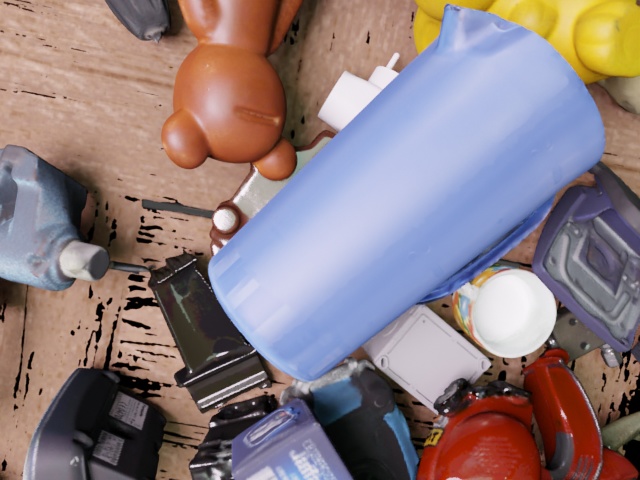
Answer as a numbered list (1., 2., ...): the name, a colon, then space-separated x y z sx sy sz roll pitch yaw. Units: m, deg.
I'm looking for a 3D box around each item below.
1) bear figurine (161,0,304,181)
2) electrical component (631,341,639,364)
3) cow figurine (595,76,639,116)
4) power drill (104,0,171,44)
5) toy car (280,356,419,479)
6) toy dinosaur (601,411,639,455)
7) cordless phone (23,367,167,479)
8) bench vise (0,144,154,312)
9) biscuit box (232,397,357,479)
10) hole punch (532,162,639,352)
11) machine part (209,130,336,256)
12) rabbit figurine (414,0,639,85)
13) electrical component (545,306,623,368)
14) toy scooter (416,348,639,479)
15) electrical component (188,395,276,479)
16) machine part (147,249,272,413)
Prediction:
1. bear figurine: -0.070 -0.146 0.385 0.120 0.132 0.195 -2 105 -40
2. electrical component: 0.317 0.090 0.467 0.075 0.047 0.119 -24 57 -4
3. cow figurine: 0.323 -0.174 0.437 0.195 0.085 0.127 -39 89 -3
4. power drill: -0.242 -0.236 0.402 0.207 0.086 0.232 -17 93 2
5. toy car: 0.018 0.174 0.430 0.109 0.103 0.161 -21 92 -16
6. toy dinosaur: 0.147 0.316 0.455 0.198 0.105 0.471 32 91 -11
7. cordless phone: -0.208 0.200 0.398 0.088 0.147 0.184 39 90 -14
8. bench vise: -0.267 0.051 0.389 0.224 0.128 0.240 13 75 3
9. biscuit box: 0.019 0.202 0.344 0.059 0.063 0.202 -31 94 -8
10. hole punch: 0.241 0.013 0.439 0.142 0.116 0.092 41 122 -3
11. machine part: -0.001 -0.001 0.443 0.179 0.056 0.179 0 94 -5
12. rabbit figurine: 0.132 -0.184 0.389 0.173 0.162 0.121 8 95 -26
13. electrical component: 0.230 0.078 0.478 0.063 0.021 0.094 -29 96 -1
14. toy scooter: 0.154 0.144 0.403 0.184 0.075 0.135 8 63 -16
15. electrical component: -0.051 0.207 0.424 0.058 0.115 0.134 -13 95 2
16. machine part: -0.098 0.077 0.448 0.084 0.039 0.138 -20 105 3
